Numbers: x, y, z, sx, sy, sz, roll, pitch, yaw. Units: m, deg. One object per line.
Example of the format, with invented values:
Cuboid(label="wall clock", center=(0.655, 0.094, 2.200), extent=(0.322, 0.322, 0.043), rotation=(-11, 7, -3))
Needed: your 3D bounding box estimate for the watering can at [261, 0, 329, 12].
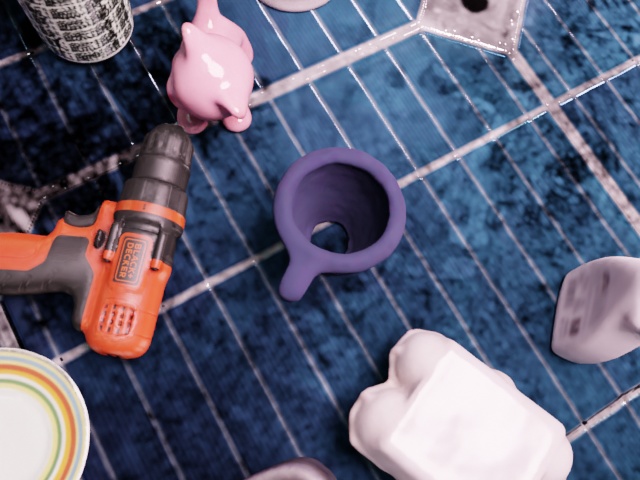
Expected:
Cuboid(label="watering can", center=(-0.009, -0.286, 0.457), extent=(0.173, 0.194, 0.101), rotation=(3, 73, -5))

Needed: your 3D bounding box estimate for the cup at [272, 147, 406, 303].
Cuboid(label="cup", center=(0.004, 0.002, 0.423), extent=(0.091, 0.095, 0.118), rotation=(29, 72, 4))

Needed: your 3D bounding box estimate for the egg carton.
Cuboid(label="egg carton", center=(0.099, 0.139, 0.405), extent=(0.150, 0.069, 0.107), rotation=(37, 73, 6))

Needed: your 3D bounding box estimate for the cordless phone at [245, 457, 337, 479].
Cuboid(label="cordless phone", center=(-0.001, 0.200, 0.315), extent=(0.094, 0.185, 0.147), rotation=(-29, 78, -13))

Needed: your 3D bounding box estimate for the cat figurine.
Cuboid(label="cat figurine", center=(-0.085, -0.139, 0.444), extent=(0.067, 0.117, 0.128), rotation=(-3, 73, -7))

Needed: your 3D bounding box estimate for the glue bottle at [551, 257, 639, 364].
Cuboid(label="glue bottle", center=(0.219, 0.040, 0.393), extent=(0.037, 0.173, 0.078), rotation=(20, 72, 1))
